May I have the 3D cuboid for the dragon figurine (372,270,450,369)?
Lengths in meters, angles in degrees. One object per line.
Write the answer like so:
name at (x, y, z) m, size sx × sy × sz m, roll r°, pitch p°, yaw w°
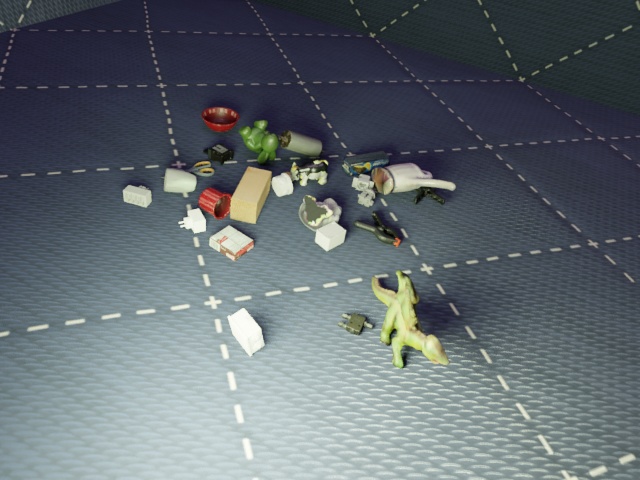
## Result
dragon figurine at (0.226, 0.181, 1.390) m, size 0.122 × 0.237 × 0.419 m, roll -11°, pitch 45°, yaw -17°

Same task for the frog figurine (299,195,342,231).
frog figurine at (0.005, -0.090, 1.794) m, size 0.138 × 0.122 × 0.159 m, roll 14°, pitch 2°, yaw 19°

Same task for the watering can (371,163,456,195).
watering can at (0.338, -0.231, 1.966) m, size 0.225 × 0.102 × 0.351 m, roll -11°, pitch 21°, yaw -20°
